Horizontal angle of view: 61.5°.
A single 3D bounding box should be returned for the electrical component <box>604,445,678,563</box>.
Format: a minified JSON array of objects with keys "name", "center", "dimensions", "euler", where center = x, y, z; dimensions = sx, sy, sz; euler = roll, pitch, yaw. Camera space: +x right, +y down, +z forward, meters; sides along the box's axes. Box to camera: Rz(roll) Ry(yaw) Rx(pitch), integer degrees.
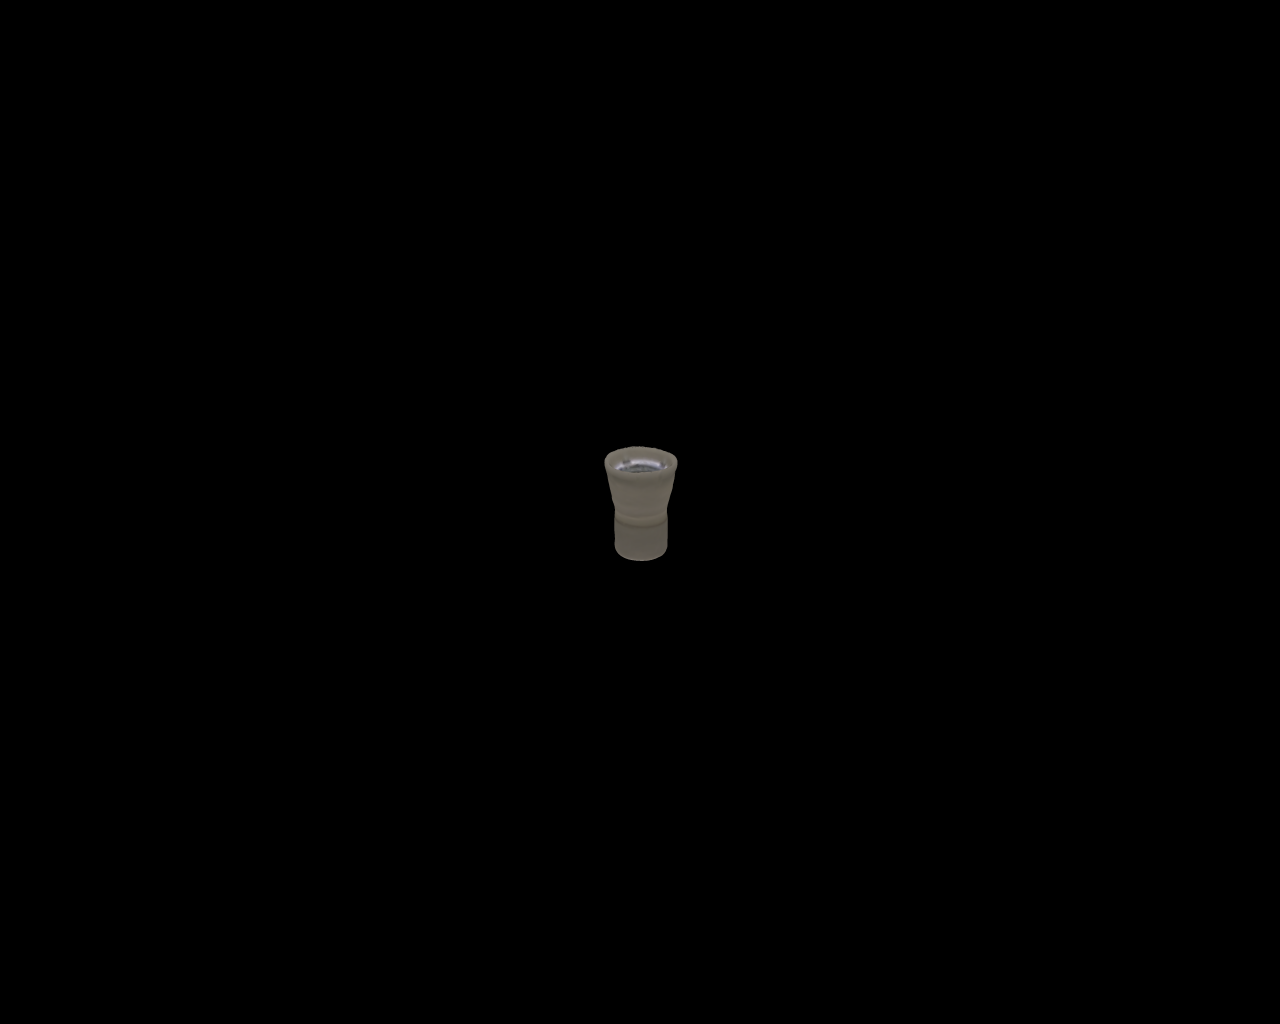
[{"name":"electrical component","center":[0.001,-0.003,0.650],"dimensions":[0.044,0.065,0.044],"euler":[0,26,0]}]
